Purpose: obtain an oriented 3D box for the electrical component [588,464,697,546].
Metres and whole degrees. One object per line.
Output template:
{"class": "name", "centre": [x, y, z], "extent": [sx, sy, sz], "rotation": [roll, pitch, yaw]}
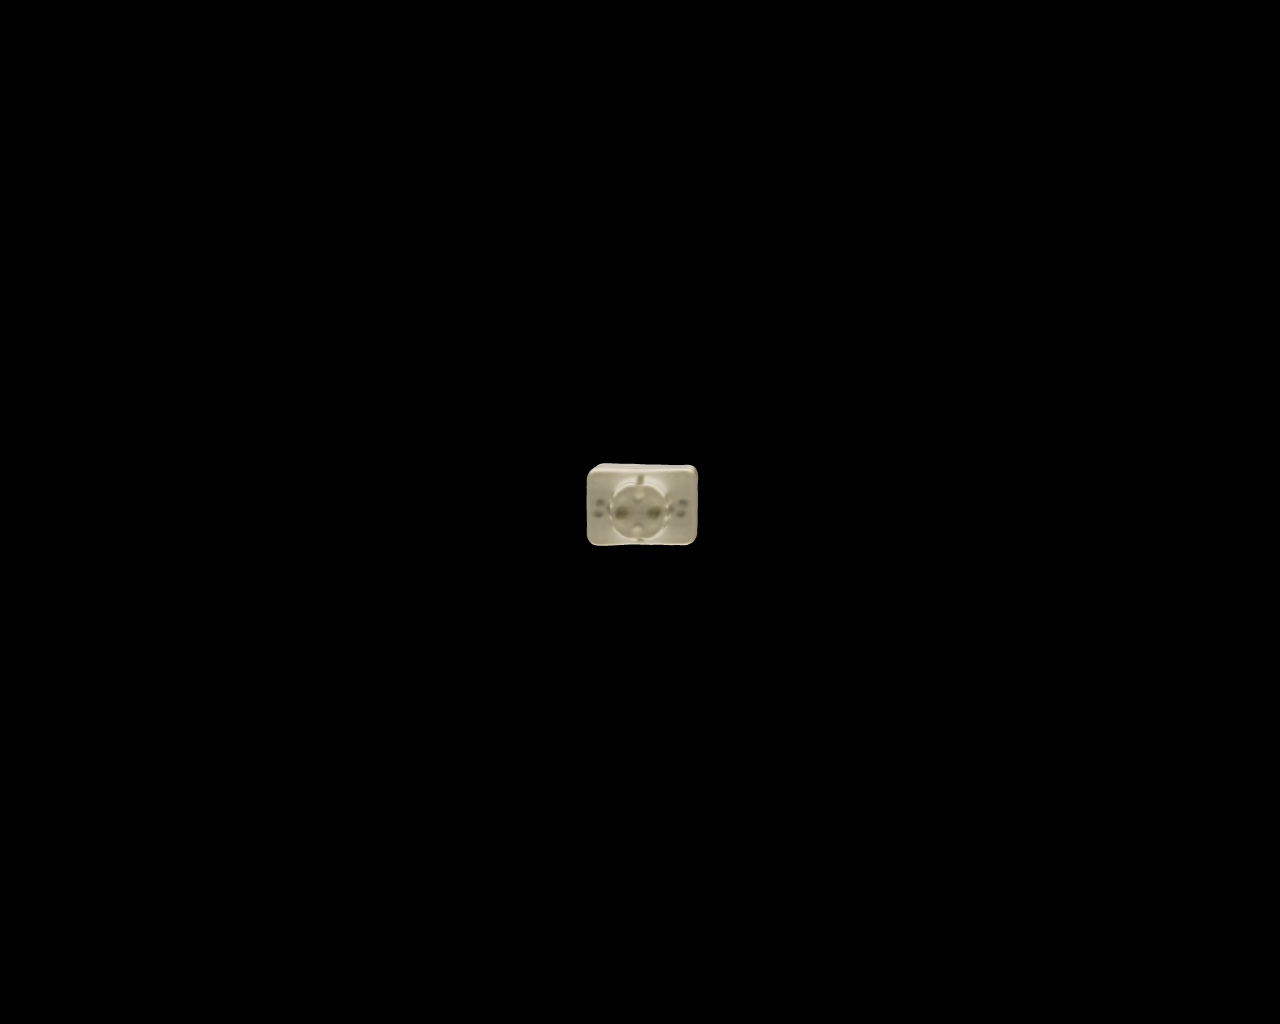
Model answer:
{"class": "electrical component", "centre": [0.001, -0.003, 0.650], "extent": [0.066, 0.047, 0.077], "rotation": [1, 8, 5]}
